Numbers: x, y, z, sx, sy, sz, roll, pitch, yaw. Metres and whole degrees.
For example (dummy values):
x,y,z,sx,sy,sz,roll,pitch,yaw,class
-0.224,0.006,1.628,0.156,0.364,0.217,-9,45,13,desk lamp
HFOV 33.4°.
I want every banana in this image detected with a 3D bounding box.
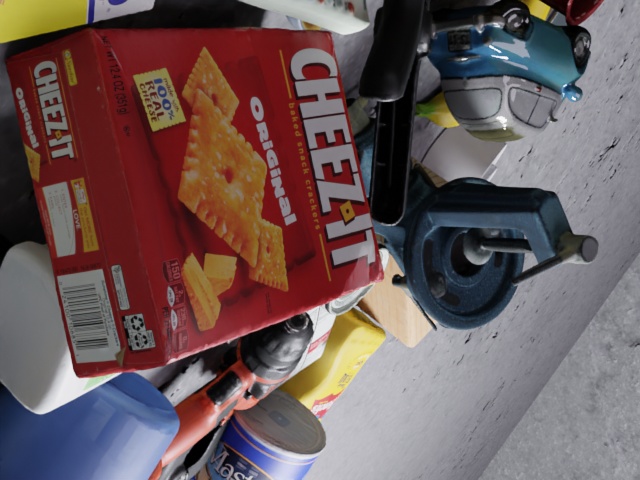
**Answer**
x,y,z,sx,sy,sz,roll,pitch,yaw,class
0.160,-0.170,0.979,0.197,0.037,0.069,-50,159,-6,banana

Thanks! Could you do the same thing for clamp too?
x,y,z,sx,sy,sz,roll,pitch,yaw,class
-0.142,0.218,0.974,0.171,0.039,0.120,-43,158,-24,clamp
0.053,-0.124,0.692,0.164,0.036,0.210,86,13,-58,clamp

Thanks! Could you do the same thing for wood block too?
x,y,z,sx,sy,sz,roll,pitch,yaw,class
0.082,0.014,1.038,0.090,0.091,0.206,-46,158,-15,wood block

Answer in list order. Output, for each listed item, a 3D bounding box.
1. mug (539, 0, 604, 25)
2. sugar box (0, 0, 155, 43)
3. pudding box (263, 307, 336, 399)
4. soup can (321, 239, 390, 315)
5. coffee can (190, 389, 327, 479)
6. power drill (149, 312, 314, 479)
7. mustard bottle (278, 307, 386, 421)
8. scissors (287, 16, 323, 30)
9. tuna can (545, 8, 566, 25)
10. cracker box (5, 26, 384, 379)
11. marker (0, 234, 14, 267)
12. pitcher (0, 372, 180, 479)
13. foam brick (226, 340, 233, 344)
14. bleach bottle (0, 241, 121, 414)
x,y,z,sx,sy,sz,roll,pitch,yaw,class
0.201,-0.245,0.882,0.093,0.082,0.117,-45,158,-18,mug
-0.131,-0.129,0.435,0.175,0.048,0.093,-26,147,-46,sugar box
-0.026,0.084,1.002,0.089,0.039,0.114,-31,148,-43,pudding box
-0.005,0.001,0.817,0.068,0.102,0.068,-40,156,-22,soup can
-0.071,0.226,1.044,0.140,0.103,0.102,-59,158,19,coffee can
-0.093,0.135,0.869,0.187,0.057,0.185,-35,170,-30,power drill
-0.011,0.158,1.122,0.192,0.058,0.096,-53,160,5,mustard bottle
-0.012,-0.180,0.640,0.096,0.016,0.201,-56,158,11,scissors
0.223,-0.213,1.045,0.086,0.034,0.086,-43,157,-23,tuna can
-0.056,-0.031,0.591,0.213,0.072,0.164,-16,95,-55,cracker box
-0.170,0.024,0.637,0.020,0.020,0.121,-49,159,-9,marker
-0.205,0.181,0.679,0.243,0.145,0.149,-55,-170,-2,pitcher
-0.069,0.029,0.806,0.051,0.053,0.078,-40,157,-29,foam brick
-0.084,0.018,0.670,0.250,0.068,0.103,-25,150,-47,bleach bottle
